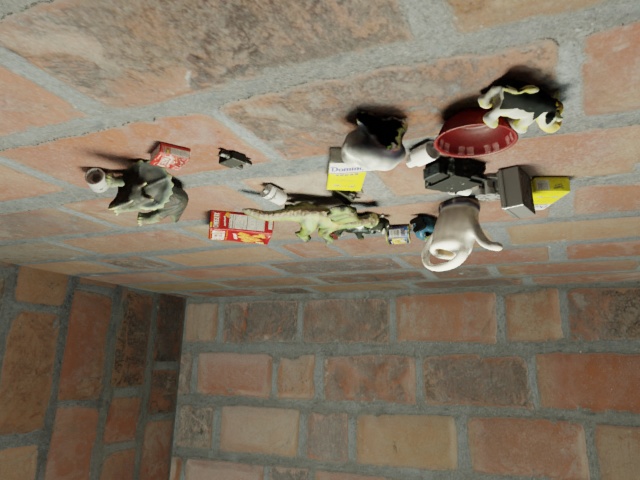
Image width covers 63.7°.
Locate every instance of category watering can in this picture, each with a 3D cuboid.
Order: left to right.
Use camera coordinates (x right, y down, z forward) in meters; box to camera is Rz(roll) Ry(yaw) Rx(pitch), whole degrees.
[{"bbox_3d":[0.412,-0.022,1.482,0.103,0.228,0.344,27,157,-19],"label":"watering can"}]

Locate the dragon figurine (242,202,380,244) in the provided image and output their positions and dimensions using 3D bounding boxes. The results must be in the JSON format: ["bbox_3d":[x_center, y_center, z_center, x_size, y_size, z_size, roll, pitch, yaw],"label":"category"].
[{"bbox_3d":[0.005,-0.076,1.503,0.410,0.124,0.240,6,164,-36],"label":"dragon figurine"}]

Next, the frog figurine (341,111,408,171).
[{"bbox_3d":[0.105,-0.182,1.074,0.138,0.124,0.156,-14,160,-23],"label":"frog figurine"}]
